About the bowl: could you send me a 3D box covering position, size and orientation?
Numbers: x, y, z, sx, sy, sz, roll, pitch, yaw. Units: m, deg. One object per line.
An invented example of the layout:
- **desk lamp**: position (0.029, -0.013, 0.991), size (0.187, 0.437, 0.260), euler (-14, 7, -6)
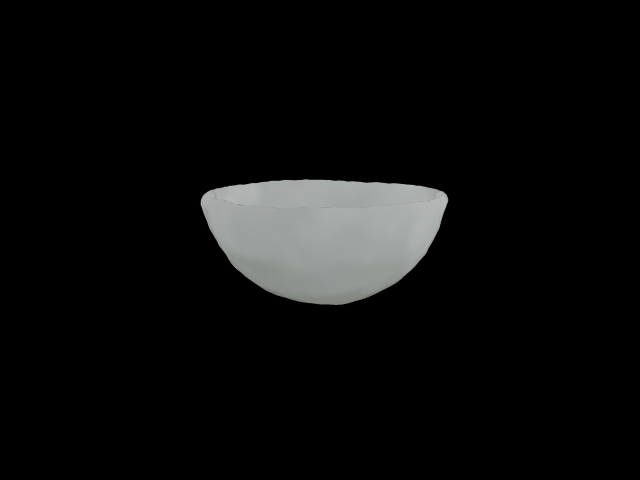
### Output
- **bowl**: position (0.004, 0.001, 0.400), size (0.167, 0.075, 0.167), euler (0, 11, 0)
